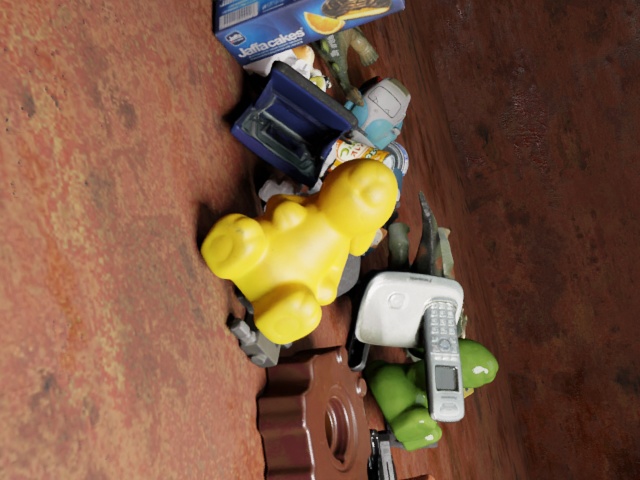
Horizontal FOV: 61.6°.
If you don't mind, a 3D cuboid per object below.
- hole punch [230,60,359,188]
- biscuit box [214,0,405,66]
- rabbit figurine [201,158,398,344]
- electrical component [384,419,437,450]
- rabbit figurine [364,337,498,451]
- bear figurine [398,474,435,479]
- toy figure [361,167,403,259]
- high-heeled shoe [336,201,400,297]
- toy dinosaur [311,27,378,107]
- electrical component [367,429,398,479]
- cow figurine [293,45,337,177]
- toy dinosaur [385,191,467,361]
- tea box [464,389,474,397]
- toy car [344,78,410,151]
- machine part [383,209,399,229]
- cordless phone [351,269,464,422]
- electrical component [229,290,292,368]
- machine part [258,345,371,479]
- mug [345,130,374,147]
[{"bbox_3d":[-0.032,-0.120,0.588,0.142,0.092,0.116,31,1,-9],"label":"hole punch"},{"bbox_3d":[-0.015,-0.256,0.579,0.062,0.203,0.059,40,43,-59],"label":"biscuit box"},{"bbox_3d":[0.006,-0.006,0.497,0.122,0.173,0.162,50,20,9],"label":"rabbit figurine"},{"bbox_3d":[0.145,0.273,0.859,0.134,0.058,0.115,43,41,-55],"label":"electrical component"},{"bbox_3d":[0.160,0.192,0.759,0.121,0.170,0.159,60,2,-46],"label":"rabbit figurine"},{"bbox_3d":[0.079,0.361,0.552,0.120,0.132,0.195,-19,90,-62],"label":"bear figurine"},{"bbox_3d":[0.078,-0.038,0.808,0.058,0.064,0.154,-174,-76,-80],"label":"toy figure"},{"bbox_3d":[-0.001,-0.002,0.692,0.249,0.145,0.086,-39,118,-35],"label":"high-heeled shoe"},{"bbox_3d":[-0.004,-0.431,0.855,0.198,0.105,0.471,5,68,-64],"label":"toy dinosaur"},{"bbox_3d":[0.062,0.294,0.656,0.074,0.048,0.119,40,40,-56],"label":"electrical component"},{"bbox_3d":[-0.012,-0.173,0.722,0.098,0.068,0.167,35,48,-67],"label":"cow figurine"},{"bbox_3d":[0.171,0.089,0.877,0.404,0.131,0.192,55,22,-64],"label":"toy dinosaur"},{"bbox_3d":[0.223,0.264,1.004,0.169,0.098,0.068,19,60,-64],"label":"tea box"},{"bbox_3d":[0.108,-0.225,0.925,0.109,0.103,0.162,44,40,-3],"label":"toy car"},{"bbox_3d":[0.112,-0.074,0.979,0.084,0.039,0.138,-49,146,-15],"label":"machine part"},{"bbox_3d":[0.114,0.134,0.679,0.146,0.088,0.184,8,64,-21],"label":"cordless phone"},{"bbox_3d":[-0.055,0.090,0.520,0.063,0.021,0.093,-83,151,-42],"label":"electrical component"},{"bbox_3d":[0.001,0.195,0.552,0.179,0.056,0.179,-13,90,-68],"label":"machine part"},{"bbox_3d":[0.055,-0.112,0.855,0.107,0.081,0.109,53,49,-31],"label":"mug"}]
